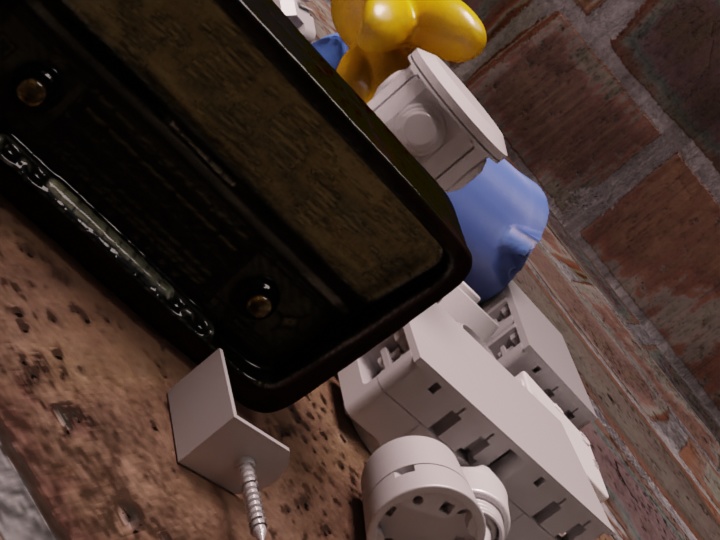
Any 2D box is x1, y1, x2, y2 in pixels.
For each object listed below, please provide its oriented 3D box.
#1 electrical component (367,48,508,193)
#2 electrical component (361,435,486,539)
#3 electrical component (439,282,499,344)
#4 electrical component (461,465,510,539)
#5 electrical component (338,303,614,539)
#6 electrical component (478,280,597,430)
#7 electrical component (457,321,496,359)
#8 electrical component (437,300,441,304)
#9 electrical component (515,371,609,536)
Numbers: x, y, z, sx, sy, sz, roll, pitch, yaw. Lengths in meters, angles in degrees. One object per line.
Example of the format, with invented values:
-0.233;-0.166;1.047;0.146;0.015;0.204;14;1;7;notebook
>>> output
0.044;-0.084;0.620;0.080;0.051;0.080;46;14;-16;electrical component
0.028;0.112;0.511;0.055;0.055;0.047;45;12;-22;electrical component
0.058;0.032;0.835;0.099;0.064;0.099;43;2;-2;electrical component
0.058;0.134;0.570;0.043;0.043;0.062;47;16;-14;electrical component
0.061;0.092;0.649;0.186;0.060;0.105;43;16;-28;electrical component
0.134;0.077;0.907;0.089;0.062;0.150;46;15;-17;electrical component
0.072;0.077;0.752;0.077;0.044;0.079;43;14;-28;electrical component
0.000;0.000;0.707;0.062;0.061;0.096;40;9;-34;electrical component
0.133;0.132;0.793;0.099;0.048;0.099;47;14;-14;electrical component
